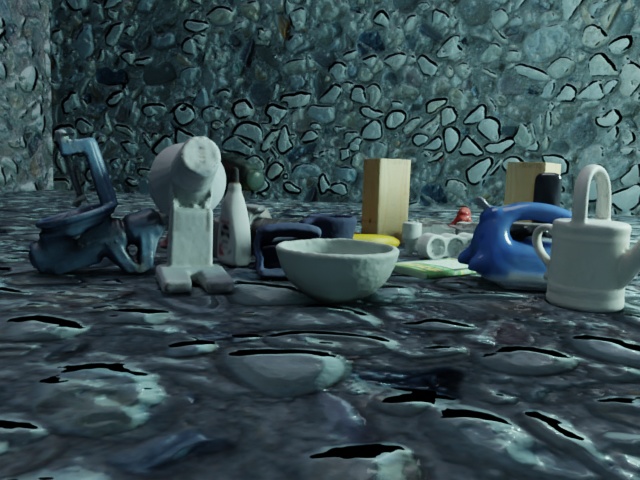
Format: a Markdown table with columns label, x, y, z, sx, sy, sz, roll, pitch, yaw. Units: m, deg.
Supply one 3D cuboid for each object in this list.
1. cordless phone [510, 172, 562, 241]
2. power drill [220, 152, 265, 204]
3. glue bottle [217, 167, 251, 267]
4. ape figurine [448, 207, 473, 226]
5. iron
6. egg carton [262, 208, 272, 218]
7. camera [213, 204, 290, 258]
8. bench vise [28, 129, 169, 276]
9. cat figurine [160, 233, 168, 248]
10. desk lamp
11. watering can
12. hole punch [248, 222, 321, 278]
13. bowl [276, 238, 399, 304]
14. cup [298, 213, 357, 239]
| label | x | y | z | sx | sy | sz | roll | pitch | yaw |
| --- | --- | --- | --- | --- | --- | --- | --- | --- | --- |
| cordless phone | 0.411 | -0.044 | 1.146 | 0.147 | 0.185 | 0.094 | 3 | 7 | 11 |
| power drill | -0.218 | -0.109 | 1.394 | 0.076 | 0.208 | 0.228 | -4 | 9 | -41 |
| glue bottle | -0.153 | -0.043 | 1.017 | 0.037 | 0.173 | 0.077 | -4 | 9 | -38 |
| ape figurine | 0.365 | -0.038 | 1.468 | 0.077 | 0.092 | 0.076 | 4 | 8 | 19 |
| iron | 0.358 | 0.005 | 0.912 | 0.258 | 0.141 | 0.118 | 2 | 7 | 0 |
| egg carton | -0.201 | -0.056 | 1.534 | 0.107 | 0.069 | 0.149 | -3 | 9 | -35 |
| camera | -0.130 | -0.019 | 1.130 | 0.136 | 0.101 | 0.143 | 4 | 7 | 17 |
| bench vise | -0.341 | -0.058 | 0.897 | 0.208 | 0.220 | 0.121 | -4 | 9 | -39 |
| cat figurine | -0.293 | -0.043 | 1.204 | 0.067 | 0.118 | 0.128 | 5 | 8 | 21 |
| desk lamp | -0.187 | -0.043 | 0.847 | 0.118 | 0.213 | 0.202 | -1 | 8 | -21 |
| watering can | 0.377 | -0.005 | 0.782 | 0.172 | 0.194 | 0.101 | 6 | 8 | 27 |
| hole punch | -0.058 | 0.013 | 0.928 | 0.109 | 0.091 | 0.101 | 0 | 7 | -13 |
| bowl | 0.022 | 0.043 | 0.773 | 0.167 | 0.075 | 0.167 | 2 | 7 | 0 |
| cup | 0.009 | 0.004 | 1.010 | 0.118 | 0.095 | 0.091 | -4 | 10 | -42 |
